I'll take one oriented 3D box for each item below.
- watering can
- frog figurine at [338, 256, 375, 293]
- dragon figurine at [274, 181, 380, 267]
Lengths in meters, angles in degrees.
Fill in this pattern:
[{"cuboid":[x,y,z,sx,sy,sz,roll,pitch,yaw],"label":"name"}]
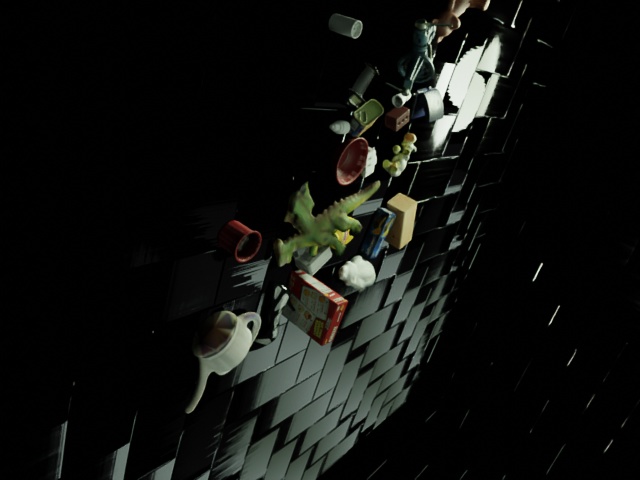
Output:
[{"cuboid":[-0.305,0.342,1.509,0.352,0.105,0.219,-50,148,-18],"label":"watering can"},{"cuboid":[0.140,0.123,1.994,0.157,0.122,0.140,42,47,-51],"label":"frog figurine"},{"cuboid":[0.005,-0.079,1.576,0.239,0.123,0.413,42,79,-39],"label":"dragon figurine"}]
